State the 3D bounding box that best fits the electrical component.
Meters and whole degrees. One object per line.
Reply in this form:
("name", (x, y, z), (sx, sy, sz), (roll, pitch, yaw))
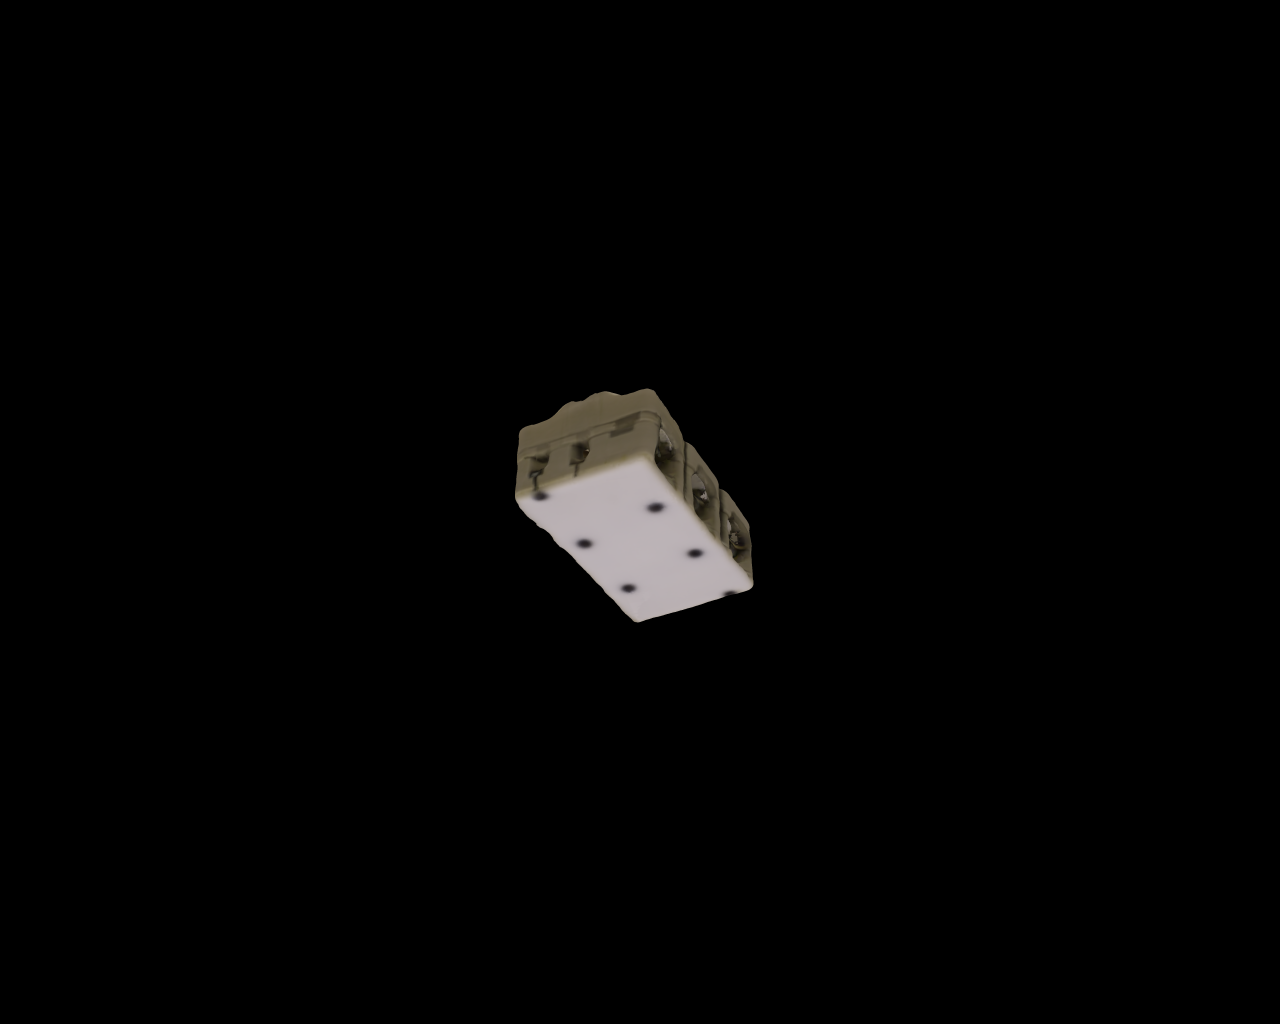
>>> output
("electrical component", (0.001, -0.003, 0.650), (0.089, 0.062, 0.150), (-17, -41, 21))
